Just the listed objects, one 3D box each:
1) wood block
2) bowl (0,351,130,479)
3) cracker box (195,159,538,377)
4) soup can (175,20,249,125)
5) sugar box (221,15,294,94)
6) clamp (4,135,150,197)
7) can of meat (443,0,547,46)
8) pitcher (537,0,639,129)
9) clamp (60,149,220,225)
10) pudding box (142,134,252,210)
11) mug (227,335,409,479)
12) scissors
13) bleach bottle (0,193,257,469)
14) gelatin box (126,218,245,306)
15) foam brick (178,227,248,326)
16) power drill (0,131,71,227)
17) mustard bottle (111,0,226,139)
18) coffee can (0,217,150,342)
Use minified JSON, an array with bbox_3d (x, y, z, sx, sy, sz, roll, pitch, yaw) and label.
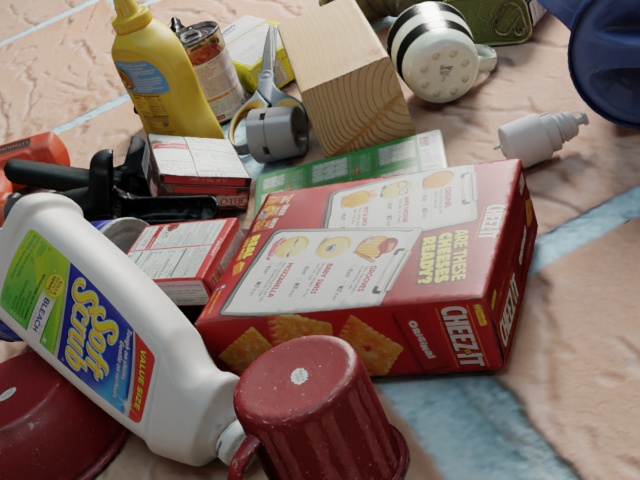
[{"bbox_3d":[0.023,-0.165,1.079,0.091,0.090,0.206,-22,30,3],"label":"wood block"},{"bbox_3d":[-0.220,0.133,0.795,0.162,0.055,0.162,-18,30,10],"label":"bowl"},{"bbox_3d":[0.039,0.025,0.775,0.214,0.072,0.164,-6,34,25],"label":"cracker box"},{"bbox_3d":[-0.127,-0.187,1.208,0.068,0.102,0.068,-17,30,10],"label":"soup can"},{"bbox_3d":[-0.079,-0.225,1.296,0.093,0.048,0.176,-35,28,-16],"label":"sugar box"},{"bbox_3d":[-0.196,-0.060,1.086,0.210,0.036,0.164,24,32,36],"label":"clamp"},{"bbox_3d":[0.191,-0.250,1.136,0.102,0.057,0.083,2,35,36],"label":"can of meat"},{"bbox_3d":[0.275,-0.210,0.929,0.145,0.149,0.242,-15,27,22],"label":"pitcher"},{"bbox_3d":[-0.169,-0.024,0.924,0.172,0.120,0.039,-25,45,54],"label":"clamp"},{"bbox_3d":[-0.121,-0.066,1.035,0.090,0.039,0.113,3,26,-17],"label":"pudding box"},{"bbox_3d":[-0.010,0.119,0.642,0.117,0.081,0.093,-39,33,-26],"label":"mug"},{"bbox_3d":[-0.042,-0.169,1.160,0.096,0.016,0.201,3,52,24],"label":"scissors"},{"bbox_3d":[-0.132,0.069,0.748,0.251,0.103,0.068,34,14,28],"label":"bleach bottle"},{"bbox_3d":[-0.109,0.019,0.823,0.089,0.030,0.073,-5,36,25],"label":"gelatin box"},{"bbox_3d":[-0.087,0.028,0.875,0.078,0.051,0.053,-40,34,-29],"label":"foam brick"},{"bbox_3d":[-0.332,-0.051,1.173,0.184,0.057,0.187,-14,30,10],"label":"power drill"},{"bbox_3d":[-0.167,-0.166,1.109,0.096,0.191,0.058,12,44,46],"label":"mustard bottle"},{"bbox_3d":[-0.210,0.036,0.898,0.141,0.103,0.102,-3,35,32],"label":"coffee can"}]
